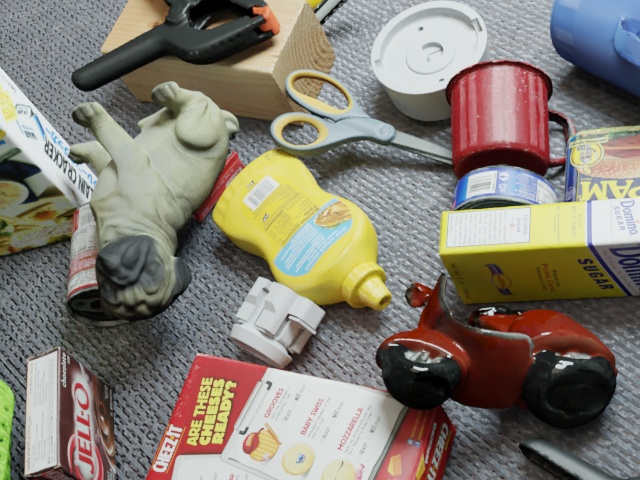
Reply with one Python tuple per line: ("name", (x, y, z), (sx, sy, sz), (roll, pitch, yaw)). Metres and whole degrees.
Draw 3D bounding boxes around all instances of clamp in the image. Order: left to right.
("clamp", (-0.136, -0.201, 1.018), (0.210, 0.036, 0.164), (13, 68, 33))
("clamp", (0.210, 0.203, 0.729), (0.172, 0.039, 0.120), (5, 63, 25))

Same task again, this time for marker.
("marker", (0.009, -0.233, 1.066), (0.121, 0.020, 0.020), (-38, 43, 41))

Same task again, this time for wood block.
("wood block", (-0.102, -0.188, 1.075), (0.206, 0.090, 0.090), (12, 66, 28))

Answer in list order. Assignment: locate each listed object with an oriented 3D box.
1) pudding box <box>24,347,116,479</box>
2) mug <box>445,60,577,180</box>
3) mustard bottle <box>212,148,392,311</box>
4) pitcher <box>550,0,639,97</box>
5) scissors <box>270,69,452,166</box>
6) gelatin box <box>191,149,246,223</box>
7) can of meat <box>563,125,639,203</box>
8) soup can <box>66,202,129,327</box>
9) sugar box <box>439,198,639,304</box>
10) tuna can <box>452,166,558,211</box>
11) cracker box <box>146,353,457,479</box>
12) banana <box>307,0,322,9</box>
("pudding box", (-0.210, 0.160, 0.900), (0.039, 0.090, 0.113), (-20, 54, 10))
("mug", (0.165, -0.092, 0.913), (0.117, 0.093, 0.081), (10, 64, -14))
("mustard bottle", (-0.006, 0.001, 0.934), (0.096, 0.058, 0.192), (-45, 53, -6))
("pitcher", (0.302, -0.157, 0.856), (0.243, 0.149, 0.145), (34, 80, 38))
("scissors", (0.040, -0.085, 0.962), (0.202, 0.016, 0.096), (36, 72, 18))
("gelatin box", (-0.128, -0.067, 1.047), (0.089, 0.030, 0.073), (29, 73, 33))
("can of meat", (0.247, -0.044, 0.859), (0.102, 0.057, 0.084), (-2, 56, 21))
("soup can", (-0.200, 0.021, 0.998), (0.068, 0.068, 0.102), (-15, 55, 14))
("sugar box", (0.189, 0.011, 0.826), (0.176, 0.093, 0.048), (-2, 61, 22))
("tuna can", (0.150, -0.024, 0.868), (0.086, 0.086, 0.033), (-1, 58, 22))
("cracker box", (-0.022, 0.188, 0.817), (0.214, 0.072, 0.164), (7, 62, 27))
("banana", (-0.043, -0.254, 1.124), (0.198, 0.037, 0.069), (-12, 56, 15))
